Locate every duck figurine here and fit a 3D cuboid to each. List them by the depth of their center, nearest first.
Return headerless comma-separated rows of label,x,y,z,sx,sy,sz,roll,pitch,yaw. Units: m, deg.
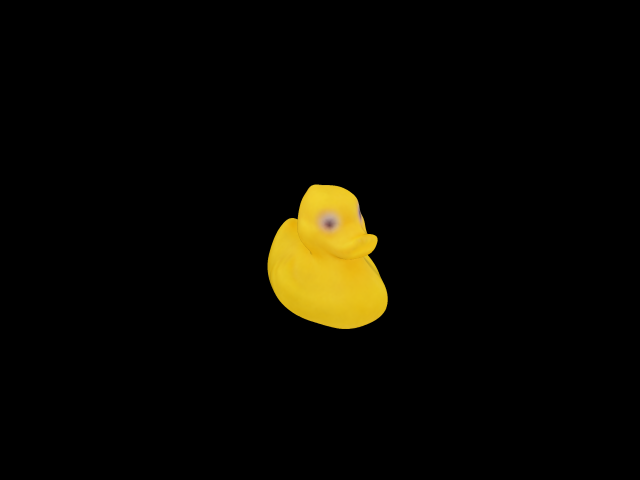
duck figurine,0.004,0.001,0.400,0.078,0.086,0.104,-19,34,-31
